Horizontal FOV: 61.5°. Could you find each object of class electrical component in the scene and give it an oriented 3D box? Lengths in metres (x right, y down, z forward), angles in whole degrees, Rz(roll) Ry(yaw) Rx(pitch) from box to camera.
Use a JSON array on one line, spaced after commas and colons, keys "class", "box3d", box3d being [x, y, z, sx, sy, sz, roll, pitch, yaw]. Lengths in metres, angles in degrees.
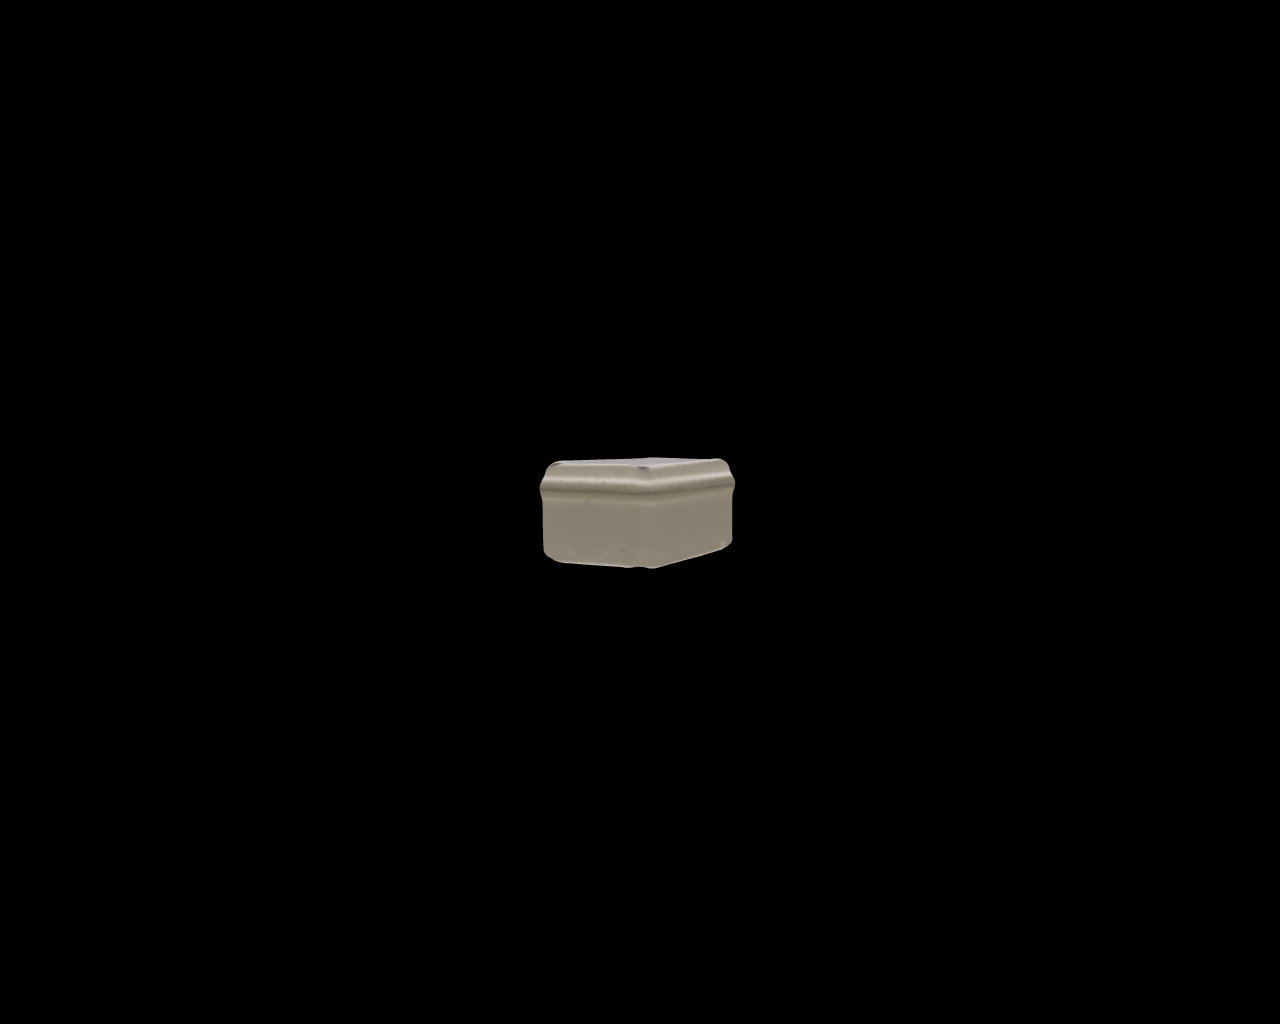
[{"class": "electrical component", "box3d": [0.001, -0.003, 0.650, 0.078, 0.057, 0.113, 3, 6, 32]}]
